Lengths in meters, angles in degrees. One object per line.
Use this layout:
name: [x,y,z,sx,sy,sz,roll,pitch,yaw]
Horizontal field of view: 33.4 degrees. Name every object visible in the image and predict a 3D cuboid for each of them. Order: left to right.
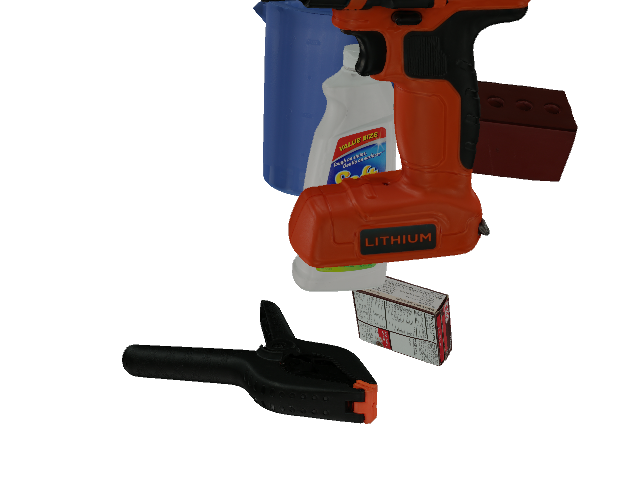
clamp: [-0.031,0.096,0.857,0.210,0.036,0.164,13,22,35]
pitcher: [0.000,-0.180,1.319,0.144,0.243,0.149,-9,29,-28]
bleach bottle: [0.025,-0.073,1.083,0.102,0.251,0.068,-2,26,-8]
power drill: [0.024,-0.078,0.540,0.184,0.188,0.057,-4,33,-12]
pudding box: [0.095,0.089,1.239,0.114,0.090,0.039,15,46,26]
foam brick: [0.148,-0.083,0.811,0.078,0.051,0.053,5,41,-6]
